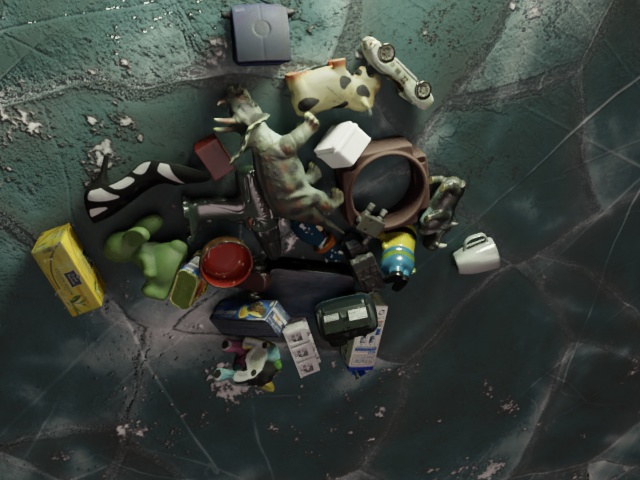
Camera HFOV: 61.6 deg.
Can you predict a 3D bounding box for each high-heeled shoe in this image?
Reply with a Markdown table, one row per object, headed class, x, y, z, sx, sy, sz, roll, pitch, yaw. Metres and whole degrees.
| class | x | y | z | sx | sy | sz | roll | pitch | yaw |
| --- | --- | --- | --- | --- | --- | --- | --- | --- | --- |
| high-heeled shoe | -0.354 | -0.091 | 1.096 | 0.249 | 0.086 | 0.145 | 8 | 96 | 0 |

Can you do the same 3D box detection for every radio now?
| class | x | y | z | sx | sy | sz | roll | pitch | yaw |
| --- | --- | --- | --- | --- | --- | --- | --- | --- | --- |
| radio | -0.035 | 0.117 | 1.302 | 0.229 | 0.073 | 0.131 | 6 | 113 | -19 |

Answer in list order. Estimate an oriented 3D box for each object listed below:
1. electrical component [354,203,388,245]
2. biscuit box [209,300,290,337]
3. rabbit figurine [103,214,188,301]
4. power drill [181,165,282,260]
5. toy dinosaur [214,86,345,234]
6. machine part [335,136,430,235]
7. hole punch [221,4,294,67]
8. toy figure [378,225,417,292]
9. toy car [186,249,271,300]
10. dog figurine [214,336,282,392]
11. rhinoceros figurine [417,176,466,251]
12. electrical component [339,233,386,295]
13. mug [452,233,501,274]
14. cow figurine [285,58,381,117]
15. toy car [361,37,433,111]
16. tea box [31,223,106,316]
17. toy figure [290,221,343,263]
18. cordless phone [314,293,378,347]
| class | x | y | z | sx | sy | sz | roll | pitch | yaw |
| --- | --- | --- | --- | --- | --- | --- | --- | --- | --- |
| electrical component | 0.109 | -0.034 | 1.195 | 0.063 | 0.021 | 0.094 | 23 | 110 | -23 |
| biscuit box | -0.166 | 0.179 | 1.235 | 0.203 | 0.059 | 0.062 | -6 | 130 | 40 |
| rabbit figurine | -0.378 | 0.030 | 1.141 | 0.170 | 0.121 | 0.159 | 22 | 123 | -5 |
| power drill | -0.193 | -0.042 | 1.178 | 0.207 | 0.086 | 0.231 | -8 | 116 | -7 |
| toy dinosaur | -0.072 | -0.126 | 1.109 | 0.192 | 0.131 | 0.404 | -31 | 119 | -14 |
| machine part | 0.143 | -0.123 | 1.222 | 0.201 | 0.087 | 0.201 | -13 | 117 | -8 |
| hole punch | -0.113 | -0.388 | 1.024 | 0.142 | 0.092 | 0.115 | -5 | 113 | -8 |
| toy figure | 0.186 | 0.032 | 1.262 | 0.089 | 0.180 | 0.082 | -11 | 132 | 16 |
| toy car | -0.208 | 0.075 | 1.223 | 0.202 | 0.053 | 0.089 | 10 | 117 | 12 |
| dog figurine | -0.143 | 0.310 | 1.307 | 0.192 | 0.108 | 0.219 | -6 | 155 | 26 |
| rhinoceros figurine | 0.289 | -0.065 | 1.301 | 0.112 | 0.073 | 0.190 | 6 | 112 | -29 |
| electrical component | 0.096 | 0.049 | 1.277 | 0.058 | 0.115 | 0.134 | -27 | 120 | -3 |
| mug | 0.394 | 0.039 | 1.371 | 0.107 | 0.081 | 0.109 | -20 | 125 | 5 |
| cow figurine | 0.035 | -0.304 | 1.105 | 0.195 | 0.086 | 0.127 | -17 | 113 | -9 |
| toy car | 0.161 | -0.347 | 1.121 | 0.201 | 0.074 | 0.056 | 35 | 102 | -27 |
| tea box | -0.524 | 0.063 | 1.131 | 0.068 | 0.098 | 0.169 | -22 | 121 | -3 |
| toy figure | -0.002 | -0.003 | 1.258 | 0.154 | 0.064 | 0.058 | 40 | 68 | -30 |
| cordless phone | 0.071 | 0.213 | 1.301 | 0.147 | 0.089 | 0.184 | -13 | 145 | 3 |
